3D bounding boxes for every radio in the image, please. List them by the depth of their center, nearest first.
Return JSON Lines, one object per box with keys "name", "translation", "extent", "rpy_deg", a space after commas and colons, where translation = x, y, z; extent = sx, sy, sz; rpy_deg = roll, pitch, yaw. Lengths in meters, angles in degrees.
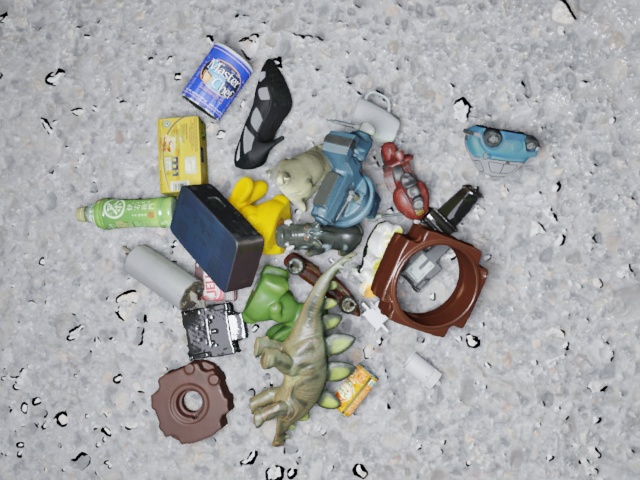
{"name": "radio", "translation": [-0.215, -0.011, 1.108], "extent": [0.230, 0.073, 0.131], "rpy_deg": [42, 125, 30]}

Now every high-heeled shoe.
{"name": "high-heeled shoe", "translation": [-0.141, -0.280, 1.216], "extent": [0.145, 0.086, 0.249], "rpy_deg": [-21, 63, 32]}

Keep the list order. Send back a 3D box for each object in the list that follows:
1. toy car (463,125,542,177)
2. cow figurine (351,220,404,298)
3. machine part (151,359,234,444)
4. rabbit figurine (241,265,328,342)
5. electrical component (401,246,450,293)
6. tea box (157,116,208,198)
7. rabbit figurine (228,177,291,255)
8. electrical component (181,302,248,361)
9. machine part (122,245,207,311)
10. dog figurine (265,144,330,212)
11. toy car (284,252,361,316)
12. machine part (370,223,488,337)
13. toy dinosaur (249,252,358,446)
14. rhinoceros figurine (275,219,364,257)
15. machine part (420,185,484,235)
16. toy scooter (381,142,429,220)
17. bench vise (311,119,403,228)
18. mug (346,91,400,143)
{"name": "toy car", "translation": [0.382, -0.188, 1.155], "extent": [0.162, 0.109, 0.102], "rpy_deg": [9, 109, -7]}
{"name": "cow figurine", "translation": [0.118, 0.039, 1.155], "extent": [0.068, 0.098, 0.167], "rpy_deg": [30, 91, -35]}
{"name": "machine part", "translation": [-0.277, 0.350, 1.165], "extent": [0.179, 0.056, 0.179], "rpy_deg": [0, 87, 4]}
{"name": "rabbit figurine", "translation": [-0.070, 0.156, 1.142], "extent": [0.170, 0.121, 0.159], "rpy_deg": [26, 91, -10]}
{"name": "electrical component", "translation": [0.225, 0.048, 1.163], "extent": [0.075, 0.048, 0.119], "rpy_deg": [41, 88, 4]}
{"name": "tea box", "translation": [-0.306, -0.184, 1.202], "extent": [0.098, 0.068, 0.169], "rpy_deg": [-2, 84, 3]}
{"name": "rabbit figurine", "translation": [-0.157, -0.054, 1.164], "extent": [0.173, 0.122, 0.162], "rpy_deg": [8, 93, 23]}
{"name": "electrical component", "translation": [-0.227, 0.196, 1.173], "extent": [0.134, 0.058, 0.115], "rpy_deg": [-12, 87, 3]}
{"name": "machine part", "translation": [-0.338, 0.081, 1.161], "extent": [0.243, 0.079, 0.079], "rpy_deg": [29, 88, 18]}
{"name": "dog figurine", "translation": [-0.009, -0.165, 1.137], "extent": [0.190, 0.172, 0.121], "rpy_deg": [-44, 92, 5]}
{"name": "toy car", "translation": [0.009, 0.094, 1.151], "extent": [0.202, 0.089, 0.053], "rpy_deg": [35, 84, 5]}
{"name": "machine part", "translation": [0.222, 0.082, 1.090], "extent": [0.201, 0.087, 0.201], "rpy_deg": [20, 99, -16]}
{"name": "toy dinosaur", "translation": [-0.032, 0.237, 1.084], "extent": [0.198, 0.105, 0.470], "rpy_deg": [3, 114, -21]}
{"name": "rhinoceros figurine", "translation": [-0.002, -0.003, 1.134], "extent": [0.190, 0.112, 0.073], "rpy_deg": [1, 85, -19]}
{"name": "machine part", "translation": [0.291, -0.065, 1.174], "extent": [0.139, 0.039, 0.084], "rpy_deg": [-42, 79, 1]}
{"name": "toy scooter", "translation": [0.179, -0.130, 1.137], "extent": [0.075, 0.135, 0.184], "rpy_deg": [-24, 86, -1]}
{"name": "bench vise", "translation": [0.071, -0.112, 1.088], "extent": [0.129, 0.240, 0.223], "rpy_deg": [6, 71, 33]}
{"name": "mug", "translation": [0.123, -0.265, 1.184], "extent": [0.107, 0.081, 0.109], "rpy_deg": [23, 82, -6]}
